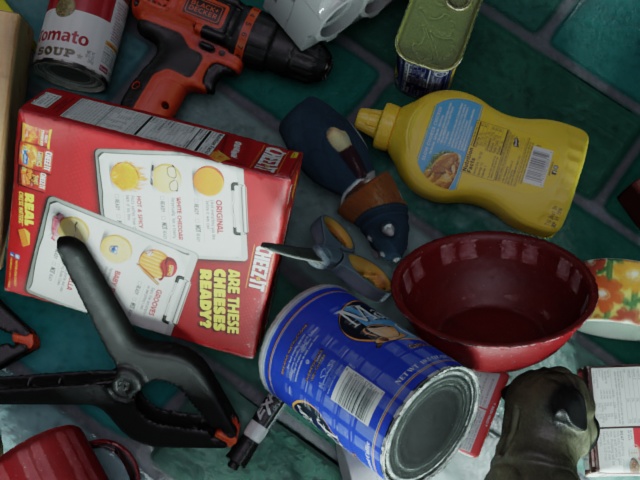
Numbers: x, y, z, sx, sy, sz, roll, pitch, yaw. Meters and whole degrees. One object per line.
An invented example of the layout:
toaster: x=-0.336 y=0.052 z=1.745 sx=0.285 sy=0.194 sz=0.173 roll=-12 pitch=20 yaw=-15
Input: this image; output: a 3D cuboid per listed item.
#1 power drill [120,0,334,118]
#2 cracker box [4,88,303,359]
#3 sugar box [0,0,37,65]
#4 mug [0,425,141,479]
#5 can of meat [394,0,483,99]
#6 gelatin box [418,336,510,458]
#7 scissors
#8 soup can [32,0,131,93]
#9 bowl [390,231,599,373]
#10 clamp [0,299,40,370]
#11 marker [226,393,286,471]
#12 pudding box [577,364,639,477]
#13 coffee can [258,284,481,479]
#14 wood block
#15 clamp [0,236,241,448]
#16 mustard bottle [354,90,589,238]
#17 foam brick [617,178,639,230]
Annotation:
power drill: x=-0.101 y=-0.122 z=0.921 sx=0.184 sy=0.057 sz=0.187 roll=22 pitch=76 yaw=4
cracker box: x=-0.134 y=-0.015 z=0.849 sx=0.213 sy=0.072 sz=0.164 roll=15 pitch=117 yaw=3
sugar box: x=-0.343 y=-0.151 z=0.934 sx=0.176 sy=0.048 sz=0.093 roll=-38 pitch=81 yaw=-9
mug: x=-0.197 y=0.195 z=0.838 sx=0.117 sy=0.093 sz=0.081 roll=-21 pitch=70 yaw=-34
can of meat: x=0.101 y=-0.179 z=0.915 sx=0.057 sy=0.084 sz=0.102 roll=19 pitch=78 yaw=5
gelatin box: x=0.100 y=0.128 z=0.873 sx=0.089 sy=0.030 sz=0.073 roll=22 pitch=80 yaw=5
scissors: x=-0.005 y=0.001 z=0.834 sx=0.016 sy=0.201 sz=0.096 roll=-43 pitch=55 yaw=14
soup can: x=-0.206 y=-0.188 z=0.930 sx=0.068 sy=0.068 sz=0.102 roll=11 pitch=78 yaw=3
bowl: x=0.137 y=0.057 z=0.851 sx=0.162 sy=0.162 sz=0.055 roll=-4 pitch=121 yaw=0
clamp: x=-0.321 y=0.066 z=0.886 sx=0.171 sy=0.039 sz=0.120 roll=-2 pitch=89 yaw=-5
marker: x=-0.039 y=0.136 z=0.878 sx=0.020 sy=0.020 sz=0.121 roll=33 pitch=80 yaw=8
pudding box: x=0.270 y=0.145 z=0.863 sx=0.113 sy=0.039 sz=0.090 roll=-1 pitch=77 yaw=-1
coffee can: x=0.036 y=0.108 z=0.812 sx=0.140 sy=0.102 sz=0.102 roll=31 pitch=77 yaw=40
wood block: x=-0.295 y=-0.081 z=0.867 sx=0.090 sy=0.090 sz=0.206 roll=8 pitch=90 yaw=-8
clamp: x=-0.153 y=0.098 z=0.847 sx=0.210 sy=0.036 sz=0.165 roll=24 pitch=113 yaw=-6
mustard bottle: x=0.122 y=-0.074 z=0.904 sx=0.191 sy=0.058 sz=0.096 roll=19 pitch=81 yaw=5
foam brick: x=0.302 y=-0.040 z=0.897 sx=0.078 sy=0.053 sz=0.051 roll=-29 pitch=79 yaw=-5
